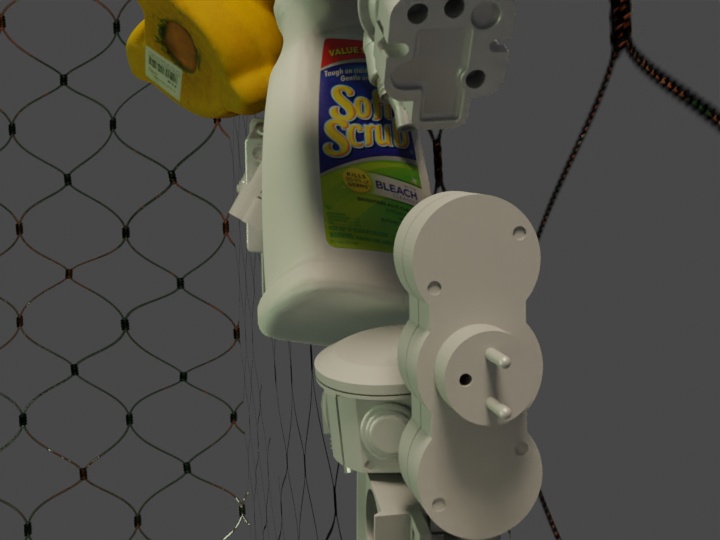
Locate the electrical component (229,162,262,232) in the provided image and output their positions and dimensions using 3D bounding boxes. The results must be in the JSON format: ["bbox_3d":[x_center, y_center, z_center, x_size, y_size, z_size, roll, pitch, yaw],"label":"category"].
[{"bbox_3d":[-0.045,-0.048,0.692,0.057,0.058,0.078,-61,-6,1],"label":"electrical component"}]

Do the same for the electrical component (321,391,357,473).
[{"bbox_3d":[-0.005,0.117,0.786,0.043,0.043,0.062,131,134,-76],"label":"electrical component"}]

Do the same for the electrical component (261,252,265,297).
[{"bbox_3d":[-0.038,-0.029,0.830,0.057,0.078,0.113,-107,16,-65],"label":"electrical component"}]

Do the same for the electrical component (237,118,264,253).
[{"bbox_3d":[-0.036,-0.057,0.753,0.048,0.100,0.099,-82,-6,-68],"label":"electrical component"}]

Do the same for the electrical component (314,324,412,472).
[{"bbox_3d":[0.020,0.059,0.513,0.080,0.080,0.051,-127,30,-73],"label":"electrical component"}]

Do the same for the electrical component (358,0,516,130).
[{"bbox_3d":[0.031,-0.109,0.464,0.057,0.058,0.078,-108,18,-49],"label":"electrical component"}]

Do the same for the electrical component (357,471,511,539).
[{"bbox_3d":[0.033,0.117,0.496,0.081,0.064,0.042,-118,25,-69],"label":"electrical component"}]

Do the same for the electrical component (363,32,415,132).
[{"bbox_3d":[0.022,-0.106,0.587,0.035,0.035,0.061,124,140,-74],"label":"electrical component"}]

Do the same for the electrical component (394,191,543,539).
[{"bbox_3d":[0.047,0.039,0.424,0.074,0.052,0.138,-149,57,-78],"label":"electrical component"}]
